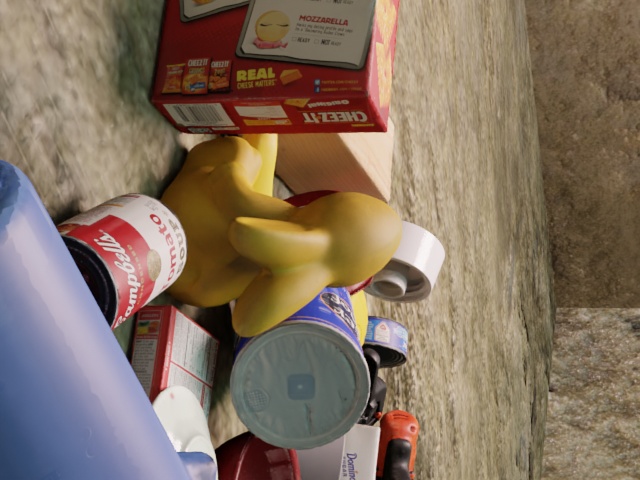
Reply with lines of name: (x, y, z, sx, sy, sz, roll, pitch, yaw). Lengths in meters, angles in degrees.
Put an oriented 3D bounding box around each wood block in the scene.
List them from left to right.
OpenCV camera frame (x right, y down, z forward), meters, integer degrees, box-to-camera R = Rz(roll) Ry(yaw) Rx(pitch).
wood block: (-0.001, -0.108, 0.989, 0.206, 0.091, 0.090, 45, 47, -64)

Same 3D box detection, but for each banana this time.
banana: (-0.042, -0.011, 0.904, 0.037, 0.069, 0.198, 40, -27, 60)

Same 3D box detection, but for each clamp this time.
clamp: (0.045, 0.172, 1.156, 0.120, 0.039, 0.171, -58, 165, 5)

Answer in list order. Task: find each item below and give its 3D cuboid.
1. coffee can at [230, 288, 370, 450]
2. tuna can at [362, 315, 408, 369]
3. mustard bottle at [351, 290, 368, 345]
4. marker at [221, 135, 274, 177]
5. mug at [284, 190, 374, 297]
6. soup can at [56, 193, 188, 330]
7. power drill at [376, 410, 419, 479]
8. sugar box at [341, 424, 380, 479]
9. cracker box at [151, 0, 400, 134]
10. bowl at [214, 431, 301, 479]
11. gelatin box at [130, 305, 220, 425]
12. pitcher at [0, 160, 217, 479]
coffee can: (-0.018, 0.086, 0.841, 0.140, 0.103, 0.103, -100, -177, -72)
tuna can: (0.052, 0.110, 1.149, 0.086, 0.086, 0.033, 55, 37, -60)
mustard bottle: (-0.008, 0.108, 1.006, 0.191, 0.058, 0.096, -37, 143, -67)
marker: (-0.066, -0.079, 0.903, 0.121, 0.020, 0.020, 55, 38, -60)
mug: (-0.007, 0.001, 0.992, 0.117, 0.093, 0.081, -127, -158, -68)
soup can: (-0.128, 0.016, 0.631, 0.102, 0.069, 0.068, -44, 131, -67)
power drill: (0.081, 0.310, 1.186, 0.187, 0.057, 0.184, -95, -171, -65)
sugar box: (0.032, 0.259, 1.083, 0.176, 0.048, 0.093, 86, 11, -60)
cracker box: (-0.025, -0.186, 0.800, 0.072, 0.164, 0.213, 52, 41, -65)
bowl: (-0.065, 0.220, 0.835, 0.162, 0.055, 0.162, 0, 90, -72)
gelatin box: (-0.105, 0.094, 0.760, 0.089, 0.030, 0.073, 52, 39, -62)
pitcher: (-0.149, 0.093, 0.493, 0.149, 0.145, 0.243, -86, 162, -56)
